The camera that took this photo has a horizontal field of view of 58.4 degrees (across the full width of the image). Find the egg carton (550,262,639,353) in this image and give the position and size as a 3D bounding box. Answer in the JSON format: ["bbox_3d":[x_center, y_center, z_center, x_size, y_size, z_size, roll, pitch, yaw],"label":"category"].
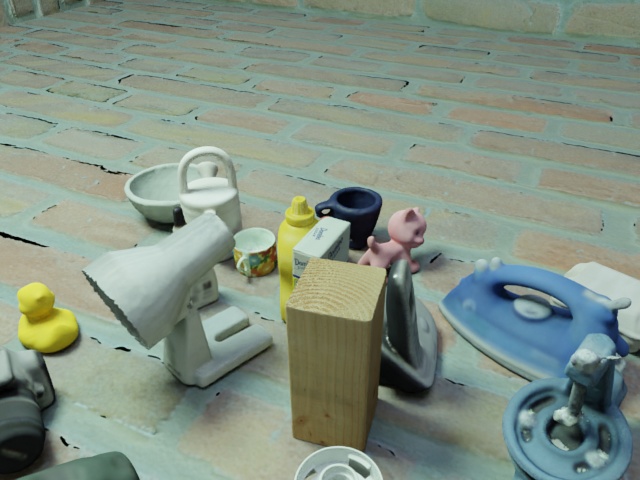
[{"bbox_3d":[0.417,0.094,0.831,0.149,0.069,0.107,27,43,35],"label":"egg carton"}]

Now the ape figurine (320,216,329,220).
[{"bbox_3d":[0.009,0.003,0.951,0.077,0.092,0.076,5,34,8],"label":"ape figurine"}]

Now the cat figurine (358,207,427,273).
[{"bbox_3d":[0.125,-0.002,0.935,0.128,0.118,0.067,-21,39,-28],"label":"cat figurine"}]

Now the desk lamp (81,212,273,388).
[{"bbox_3d":[-0.174,0.079,0.728,0.204,0.214,0.117,-28,42,-35],"label":"desk lamp"}]

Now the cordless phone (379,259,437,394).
[{"bbox_3d":[0.111,0.088,0.738,0.094,0.185,0.147,5,34,9],"label":"cordless phone"}]

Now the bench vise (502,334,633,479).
[{"bbox_3d":[0.262,0.161,0.595,0.121,0.220,0.208,14,36,21],"label":"bench vise"}]

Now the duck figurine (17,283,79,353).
[{"bbox_3d":[-0.392,0.103,0.810,0.104,0.086,0.078,25,41,33],"label":"duck figurine"}]

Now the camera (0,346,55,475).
[{"bbox_3d":[-0.379,0.198,0.653,0.143,0.101,0.136,-19,38,-26],"label":"camera"}]

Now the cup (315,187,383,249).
[{"bbox_3d":[0.049,-0.032,1.001,0.118,0.095,0.091,-8,34,-11],"label":"cup"}]

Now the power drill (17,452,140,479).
[{"bbox_3d":[-0.241,0.272,0.442,0.230,0.208,0.075,-26,41,-33],"label":"power drill"}]

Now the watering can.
[{"bbox_3d":[-0.190,-0.072,0.973,0.101,0.194,0.172,-20,38,-27],"label":"watering can"}]

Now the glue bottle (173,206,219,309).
[{"bbox_3d":[-0.196,0.027,0.844,0.078,0.173,0.037,-21,39,-28],"label":"glue bottle"}]

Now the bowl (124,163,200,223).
[{"bbox_3d":[-0.282,-0.080,1.096,0.167,0.075,0.167,0,34,0],"label":"bowl"}]

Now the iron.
[{"bbox_3d":[0.279,0.090,0.772,0.257,0.141,0.119,24,41,32],"label":"iron"}]
